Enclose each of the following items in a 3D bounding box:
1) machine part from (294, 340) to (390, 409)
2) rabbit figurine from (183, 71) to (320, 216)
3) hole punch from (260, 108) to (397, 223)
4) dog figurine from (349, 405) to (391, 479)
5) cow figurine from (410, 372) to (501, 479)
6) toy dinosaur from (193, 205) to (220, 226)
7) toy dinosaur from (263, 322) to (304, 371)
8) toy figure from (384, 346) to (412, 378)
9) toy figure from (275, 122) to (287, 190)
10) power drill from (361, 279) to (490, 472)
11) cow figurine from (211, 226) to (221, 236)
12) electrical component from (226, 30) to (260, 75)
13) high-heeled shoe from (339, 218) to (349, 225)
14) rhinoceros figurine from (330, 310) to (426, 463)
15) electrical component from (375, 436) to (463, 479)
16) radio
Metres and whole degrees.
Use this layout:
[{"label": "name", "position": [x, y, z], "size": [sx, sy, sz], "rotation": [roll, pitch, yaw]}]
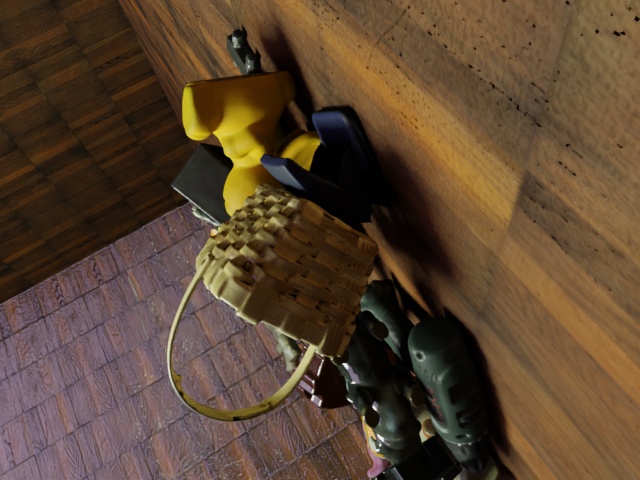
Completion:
[{"label": "machine part", "position": [0.040, 0.186, 0.855], "size": [0.056, 0.179, 0.179], "rotation": [30, 152, 43]}, {"label": "rabbit figurine", "position": [-0.079, -0.110, 0.645], "size": [0.122, 0.162, 0.173], "rotation": [-147, 50, -66]}, {"label": "hole punch", "position": [0.005, -0.066, 0.562], "size": [0.115, 0.092, 0.142], "rotation": [59, 167, -19]}, {"label": "dog figurine", "position": [0.132, 0.293, 0.930], "size": [0.108, 0.191, 0.219], "rotation": [23, -136, -37]}, {"label": "cow figurine", "position": [0.171, 0.279, 0.749], "size": [0.195, 0.085, 0.127], "rotation": [43, 155, 52]}, {"label": "toy dinosaur", "position": [-0.105, -0.029, 1.112], "size": [0.192, 0.131, 0.404], "rotation": [47, -178, 29]}, {"label": "toy dinosaur", "position": [-0.073, 0.140, 1.076], "size": [0.199, 0.105, 0.471], "rotation": [51, 156, 17]}, {"label": "toy figure", "position": [0.101, 0.200, 0.831], "size": [0.154, 0.058, 0.064], "rotation": [41, -158, -40]}, {"label": "toy figure", "position": [-0.086, -0.150, 0.788], "size": [0.082, 0.089, 0.180], "rotation": [14, 154, 32]}, {"label": "power drill", "position": [0.120, 0.156, 0.657], "size": [0.207, 0.086, 0.231], "rotation": [54, 168, 49]}, {"label": "cow figurine", "position": [-0.116, 0.013, 0.865], "size": [0.168, 0.098, 0.068], "rotation": [31, 120, 57]}, {"label": "electrical component", "position": [-0.106, -0.252, 0.748], "size": [0.063, 0.021, 0.094], "rotation": [59, 170, -1]}, {"label": "high-heeled shoe", "position": [-0.002, -0.002, 0.812], "size": [0.145, 0.086, 0.248], "rotation": [49, 169, 15]}, {"label": "rhinoceros figurine", "position": [0.059, 0.167, 0.607], "size": [0.190, 0.073, 0.112], "rotation": [63, 163, -7]}, {"label": "electrical component", "position": [0.124, 0.284, 0.663], "size": [0.048, 0.075, 0.119], "rotation": [53, 151, 19]}, {"label": "radio", "position": [-0.130, -0.074, 0.799], "size": [0.131, 0.073, 0.230], "rotation": [40, -174, -8]}]
